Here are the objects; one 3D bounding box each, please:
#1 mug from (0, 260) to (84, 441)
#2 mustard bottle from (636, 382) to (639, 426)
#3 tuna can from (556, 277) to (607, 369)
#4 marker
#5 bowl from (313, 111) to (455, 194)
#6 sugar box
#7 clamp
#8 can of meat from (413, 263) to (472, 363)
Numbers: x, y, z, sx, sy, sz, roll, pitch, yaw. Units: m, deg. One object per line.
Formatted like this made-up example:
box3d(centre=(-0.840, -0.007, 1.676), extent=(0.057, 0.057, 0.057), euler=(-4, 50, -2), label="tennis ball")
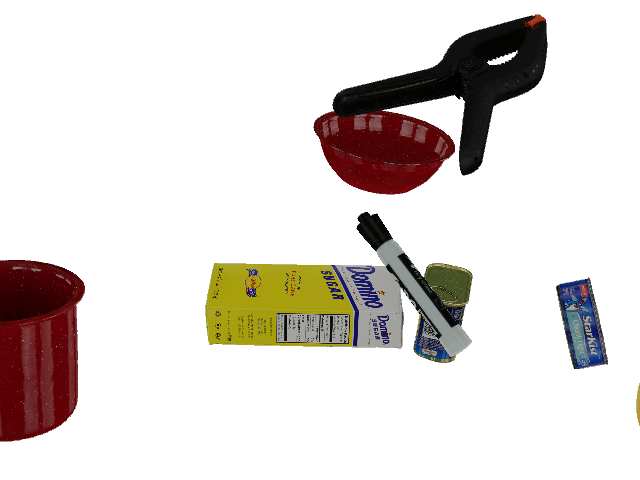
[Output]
box3d(centre=(-0.193, 0.070, 0.630), extent=(0.093, 0.081, 0.117), euler=(12, 23, 22), label="mug")
box3d(centre=(0.224, 0.101, 0.571), extent=(0.096, 0.058, 0.191), euler=(-5, 36, -1), label="mustard bottle")
box3d(centre=(0.254, 0.081, 1.036), extent=(0.034, 0.086, 0.086), euler=(-12, -3, 13), label="tuna can")
box3d(centre=(0.064, 0.029, 0.760), extent=(0.020, 0.121, 0.020), euler=(-33, -15, -10), label="marker")
box3d(centre=(0.068, -0.096, 1.212), extent=(0.162, 0.055, 0.162), euler=(7, 27, -4), label="bowl")
box3d(centre=(-0.014, 0.058, 0.982), extent=(0.176, 0.048, 0.093), euler=(-2, 26, 0), label="sugar box")
box3d(centre=(0.138, -0.136, 0.948), extent=(0.209, 0.036, 0.165), euler=(-32, 45, -20), label="clamp")
box3d(centre=(0.147, 0.088, 1.293), extent=(0.057, 0.084, 0.102), euler=(11, 25, 7), label="can of meat")
